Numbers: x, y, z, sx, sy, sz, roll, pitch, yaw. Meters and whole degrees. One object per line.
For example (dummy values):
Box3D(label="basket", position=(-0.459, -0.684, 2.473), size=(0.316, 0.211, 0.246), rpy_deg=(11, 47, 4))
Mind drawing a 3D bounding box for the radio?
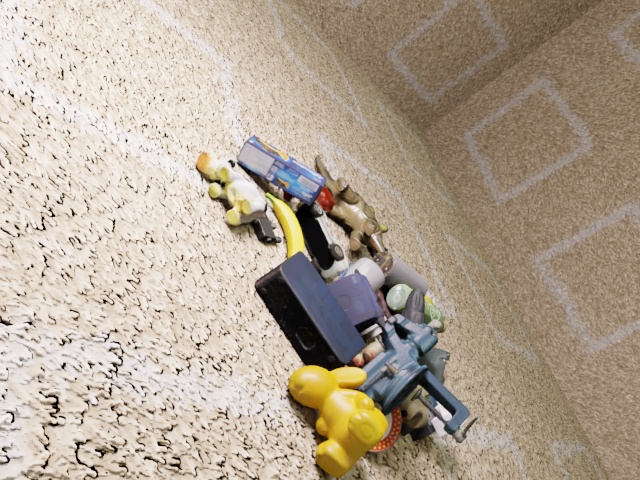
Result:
Box3D(label="radio", position=(-0.018, 0.141, 1.019), size=(0.229, 0.073, 0.131), rpy_deg=(55, 23, 3))

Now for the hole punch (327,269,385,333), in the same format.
Box3D(label="hole punch", position=(0.056, 0.138, 1.123), size=(0.092, 0.116, 0.142), rpy_deg=(12, 47, -48))

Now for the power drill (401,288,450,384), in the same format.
Box3D(label="power drill", position=(0.238, 0.254, 1.260), size=(0.207, 0.086, 0.232), rpy_deg=(50, 52, -51))

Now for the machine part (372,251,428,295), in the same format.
Box3D(label="machine part", position=(0.201, 0.095, 1.358), size=(0.243, 0.079, 0.079), rpy_deg=(35, 30, -42))

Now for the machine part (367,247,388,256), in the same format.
Box3D(label="machine part", position=(0.163, 0.002, 1.614), size=(0.084, 0.039, 0.139), rpy_deg=(15, 46, -45))

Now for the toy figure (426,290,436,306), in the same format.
Box3D(label="toy figure", position=(0.280, 0.205, 1.508), size=(0.180, 0.089, 0.082), rpy_deg=(-68, 149, -53))

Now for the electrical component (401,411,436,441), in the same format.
Box3D(label="electrical component", position=(0.211, 0.389, 1.161), size=(0.119, 0.048, 0.075), rpy_deg=(21, 40, -56))

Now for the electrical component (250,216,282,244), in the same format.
Box3D(label="electrical component", position=(-0.117, -0.022, 1.110), size=(0.094, 0.021, 0.063), rpy_deg=(20, 42, -55))

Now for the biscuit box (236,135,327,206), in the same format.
Box3D(label="biscuit box", position=(-0.086, -0.158, 1.222), size=(0.203, 0.059, 0.063), rpy_deg=(31, 26, -3))

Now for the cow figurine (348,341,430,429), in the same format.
Box3D(label="cow figurine", position=(0.156, 0.297, 1.105), size=(0.127, 0.085, 0.195), rpy_deg=(-23, 77, -46))

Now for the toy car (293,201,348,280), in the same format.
Box3D(label="toy car", position=(-0.003, -0.004, 1.243), size=(0.056, 0.073, 0.202), rpy_deg=(8, 51, -56))

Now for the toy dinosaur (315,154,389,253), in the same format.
Box3D(label="toy dinosaur", position=(0.081, -0.089, 1.503), size=(0.471, 0.105, 0.198), rpy_deg=(61, 16, 23))

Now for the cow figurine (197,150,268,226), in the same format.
Box3D(label="cow figurine", position=(-0.168, -0.108, 1.058), size=(0.167, 0.068, 0.098), rpy_deg=(55, 26, 13))

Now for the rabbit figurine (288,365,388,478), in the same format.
Box3D(label="rabbit figurine", position=(0.029, 0.268, 0.888), size=(0.173, 0.121, 0.162), rpy_deg=(39, 27, 11))

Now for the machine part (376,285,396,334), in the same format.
Box3D(label="machine part", position=(0.179, 0.183, 1.369), size=(0.179, 0.056, 0.179), rpy_deg=(43, 27, -28))

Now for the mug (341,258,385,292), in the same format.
Box3D(label="mug", position=(0.086, 0.111, 1.238), size=(0.081, 0.107, 0.109), rpy_deg=(27, -40, 40))

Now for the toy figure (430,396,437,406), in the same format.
Box3D(label="toy figure", position=(0.285, 0.398, 1.285), size=(0.058, 0.064, 0.154), rpy_deg=(25, 3, 39))

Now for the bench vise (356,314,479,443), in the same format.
Box3D(label="bench vise", position=(0.188, 0.260, 0.992), size=(0.224, 0.128, 0.241), rpy_deg=(-31, 60, -31))

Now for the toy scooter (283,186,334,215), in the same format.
Box3D(label="toy scooter", position=(-0.038, -0.116, 1.331), size=(0.183, 0.075, 0.135), rpy_deg=(43, 26, -19))
